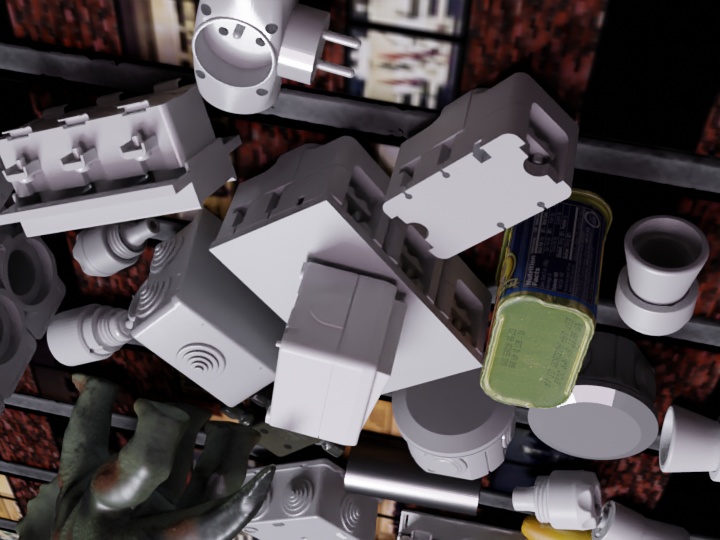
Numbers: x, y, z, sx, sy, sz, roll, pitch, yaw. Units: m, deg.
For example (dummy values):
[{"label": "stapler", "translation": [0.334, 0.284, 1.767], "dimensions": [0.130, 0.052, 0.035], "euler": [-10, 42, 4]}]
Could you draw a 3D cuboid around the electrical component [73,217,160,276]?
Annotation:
[{"label": "electrical component", "translation": [-0.153, -0.019, 0.686], "dimensions": [0.061, 0.035, 0.035], "euler": [-21, 128, 33]}]

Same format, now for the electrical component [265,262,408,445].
[{"label": "electrical component", "translation": [-0.014, 0.053, 0.601], "dimensions": [0.061, 0.061, 0.096], "euler": [14, 140, 2]}]

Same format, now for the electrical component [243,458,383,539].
[{"label": "electrical component", "translation": [-0.042, 0.194, 0.868], "dimensions": [0.100, 0.048, 0.100], "euler": [-14, 143, 31]}]

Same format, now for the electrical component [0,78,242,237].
[{"label": "electrical component", "translation": [-0.140, -0.063, 0.607], "dimensions": [0.121, 0.078, 0.063], "euler": [-7, 113, 25]}]

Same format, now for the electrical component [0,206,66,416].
[{"label": "electrical component", "translation": [-0.259, 0.040, 0.697], "dimensions": [0.062, 0.150, 0.089], "euler": [-3, 136, 23]}]

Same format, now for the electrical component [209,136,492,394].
[{"label": "electrical component", "translation": [0.000, 0.000, 0.635], "dimensions": [0.089, 0.061, 0.150], "euler": [-20, 128, 35]}]

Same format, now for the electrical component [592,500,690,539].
[{"label": "electrical component", "translation": [0.209, 0.202, 0.813], "dimensions": [0.065, 0.044, 0.044], "euler": [27, 139, -5]}]

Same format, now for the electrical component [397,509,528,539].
[{"label": "electrical component", "translation": [0.087, 0.249, 0.879], "dimensions": [0.121, 0.063, 0.078], "euler": [9, 99, 9]}]

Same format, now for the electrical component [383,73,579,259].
[{"label": "electrical component", "translation": [0.063, -0.055, 0.556], "dimensions": [0.050, 0.055, 0.089], "euler": [39, 135, -25]}]

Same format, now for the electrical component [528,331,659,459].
[{"label": "electrical component", "translation": [0.150, 0.081, 0.686], "dimensions": [0.080, 0.051, 0.080], "euler": [9, 139, 8]}]

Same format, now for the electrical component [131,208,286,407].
[{"label": "electrical component", "translation": [-0.088, 0.025, 0.666], "dimensions": [0.048, 0.099, 0.100], "euler": [-34, 120, 28]}]

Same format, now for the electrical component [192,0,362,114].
[{"label": "electrical component", "translation": [-0.039, -0.114, 0.531], "dimensions": [0.079, 0.044, 0.077], "euler": [16, 140, 0]}]

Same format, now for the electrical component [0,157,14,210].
[{"label": "electrical component", "translation": [-0.270, -0.052, 0.665], "dimensions": [0.096, 0.061, 0.061], "euler": [-14, 131, 31]}]

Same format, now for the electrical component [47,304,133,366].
[{"label": "electrical component", "translation": [-0.186, 0.044, 0.763], "dimensions": [0.078, 0.040, 0.040], "euler": [-14, 131, 31]}]

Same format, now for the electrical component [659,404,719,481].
[{"label": "electrical component", "translation": [0.228, 0.114, 0.703], "dimensions": [0.055, 0.045, 0.045], "euler": [9, 139, 7]}]

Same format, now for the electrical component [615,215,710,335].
[{"label": "electrical component", "translation": [0.167, 0.004, 0.597], "dimensions": [0.045, 0.045, 0.055], "euler": [7, 139, 11]}]

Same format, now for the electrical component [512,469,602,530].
[{"label": "electrical component", "translation": [0.145, 0.169, 0.794], "dimensions": [0.062, 0.043, 0.043], "euler": [-4, 136, 25]}]

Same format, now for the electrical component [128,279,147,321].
[{"label": "electrical component", "translation": [-0.120, 0.030, 0.722], "dimensions": [0.055, 0.045, 0.045], "euler": [39, 135, -25]}]

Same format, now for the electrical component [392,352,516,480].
[{"label": "electrical component", "translation": [0.064, 0.095, 0.709], "dimensions": [0.080, 0.080, 0.051], "euler": [3, 143, 15]}]
